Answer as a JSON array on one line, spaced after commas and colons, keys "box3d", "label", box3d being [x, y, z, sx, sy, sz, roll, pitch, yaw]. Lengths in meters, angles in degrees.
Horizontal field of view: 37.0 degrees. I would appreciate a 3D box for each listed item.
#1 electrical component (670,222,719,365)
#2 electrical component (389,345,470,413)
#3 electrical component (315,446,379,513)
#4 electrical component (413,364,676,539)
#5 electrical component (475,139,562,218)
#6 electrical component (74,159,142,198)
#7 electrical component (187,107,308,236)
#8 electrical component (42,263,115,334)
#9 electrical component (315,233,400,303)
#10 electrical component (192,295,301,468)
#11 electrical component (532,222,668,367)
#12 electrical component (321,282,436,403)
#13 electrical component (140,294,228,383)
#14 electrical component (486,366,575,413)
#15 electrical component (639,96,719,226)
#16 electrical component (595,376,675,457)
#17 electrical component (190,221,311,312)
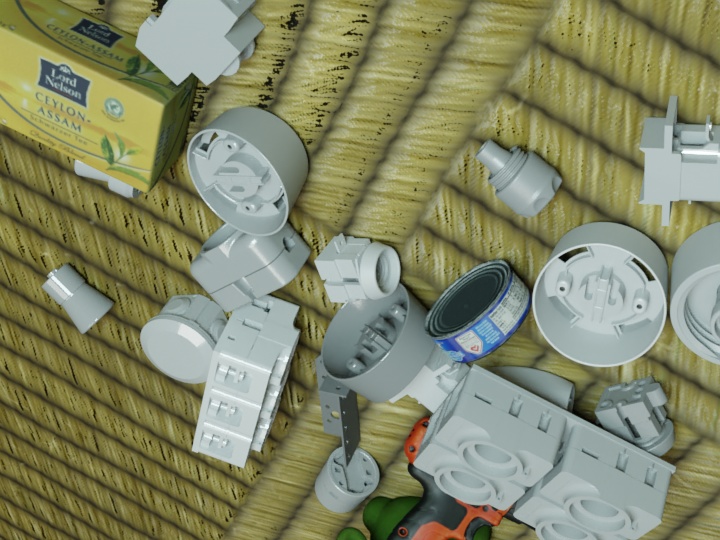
[{"box3d": [0.278, 0.024, 0.781, 0.108, 0.060, 0.108, 13, 131, 15], "label": "electrical component"}, {"box3d": [0.067, 0.094, 0.954, 0.064, 0.042, 0.081, 39, 134, -14], "label": "electrical component"}, {"box3d": [-0.015, 0.212, 1.081, 0.055, 0.055, 0.047, 31, 137, -1], "label": "electrical component"}, {"box3d": [0.149, 0.167, 0.899, 0.186, 0.060, 0.105, 27, 143, -1], "label": "electrical component"}, {"box3d": [0.114, -0.071, 0.793, 0.062, 0.043, 0.043, 38, 133, -6], "label": "electrical component"}, {"box3d": [-0.211, -0.091, 0.928, 0.055, 0.045, 0.045, 25, 133, 4], "label": "electrical component"}, {"box3d": [-0.092, -0.080, 0.868, 0.099, 0.064, 0.099, 13, 131, 15], "label": "electrical component"}, {"box3d": [-0.281, 0.025, 1.061, 0.065, 0.044, 0.044, 47, 131, -9], "label": "electrical component"}, {"box3d": [0.000, 0.000, 0.905, 0.055, 0.048, 0.066, 2, 128, 33], "label": "electrical component"}, {"box3d": [-0.103, 0.103, 1.004, 0.062, 0.089, 0.150, 20, 133, 1], "label": "electrical component"}, {"box3d": [0.185, 0.016, 0.817, 0.099, 0.064, 0.099, 13, 131, 16], "label": "electrical component"}, {"box3d": [0.018, 0.061, 0.913, 0.064, 0.099, 0.099, 39, 133, -17], "label": "electrical component"}, {"box3d": [-0.165, 0.065, 1.032, 0.080, 0.051, 0.080, 13, 131, 15], "label": "electrical component"}, {"box3d": [0.145, 0.127, 0.942, 0.077, 0.043, 0.079, 9, 130, 18], "label": "electrical component"}, {"box3d": [0.226, -0.074, 0.739, 0.064, 0.042, 0.081, 5, 130, 19], "label": "electrical component"}, {"box3d": [0.232, 0.126, 0.899, 0.066, 0.048, 0.055, -20, 109, 36], "label": "electrical component"}, {"box3d": [-0.099, -0.011, 0.935, 0.095, 0.053, 0.059, -24, 114, 38], "label": "electrical component"}]
